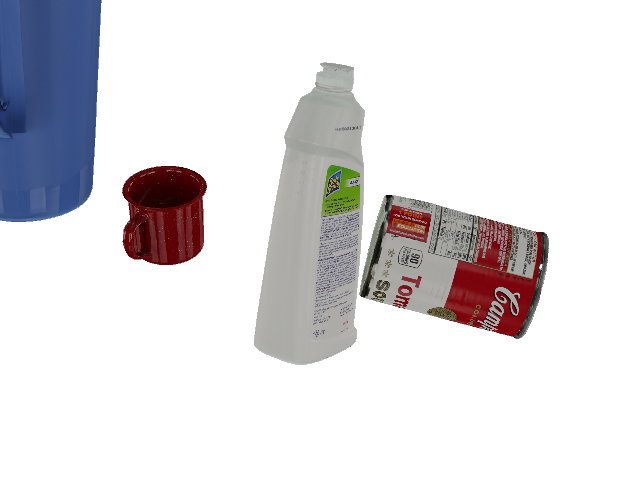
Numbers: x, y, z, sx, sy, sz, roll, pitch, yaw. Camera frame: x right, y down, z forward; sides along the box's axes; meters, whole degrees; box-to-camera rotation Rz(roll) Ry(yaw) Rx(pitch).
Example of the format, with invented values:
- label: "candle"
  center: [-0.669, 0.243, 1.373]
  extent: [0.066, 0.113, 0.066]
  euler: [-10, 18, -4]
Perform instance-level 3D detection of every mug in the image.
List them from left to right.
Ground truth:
- label: "mug"
  center: [-0.179, -0.020, 1.195]
  extent: [0.093, 0.081, 0.117]
  euler: [18, 38, 22]

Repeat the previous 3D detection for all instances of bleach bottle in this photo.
- label: "bleach bottle"
  center: [0.002, -0.025, 0.914]
  extent: [0.068, 0.251, 0.102]
  euler: [17, 19, 29]

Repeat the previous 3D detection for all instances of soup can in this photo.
- label: "soup can"
  center: [0.081, 0.015, 0.658]
  extent: [0.102, 0.068, 0.068]
  euler: [15, 0, 0]

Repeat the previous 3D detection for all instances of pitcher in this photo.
- label: "pitcher"
  center: [-0.226, -0.136, 0.784]
  extent: [0.145, 0.243, 0.148]
  euler: [26, 34, 36]
